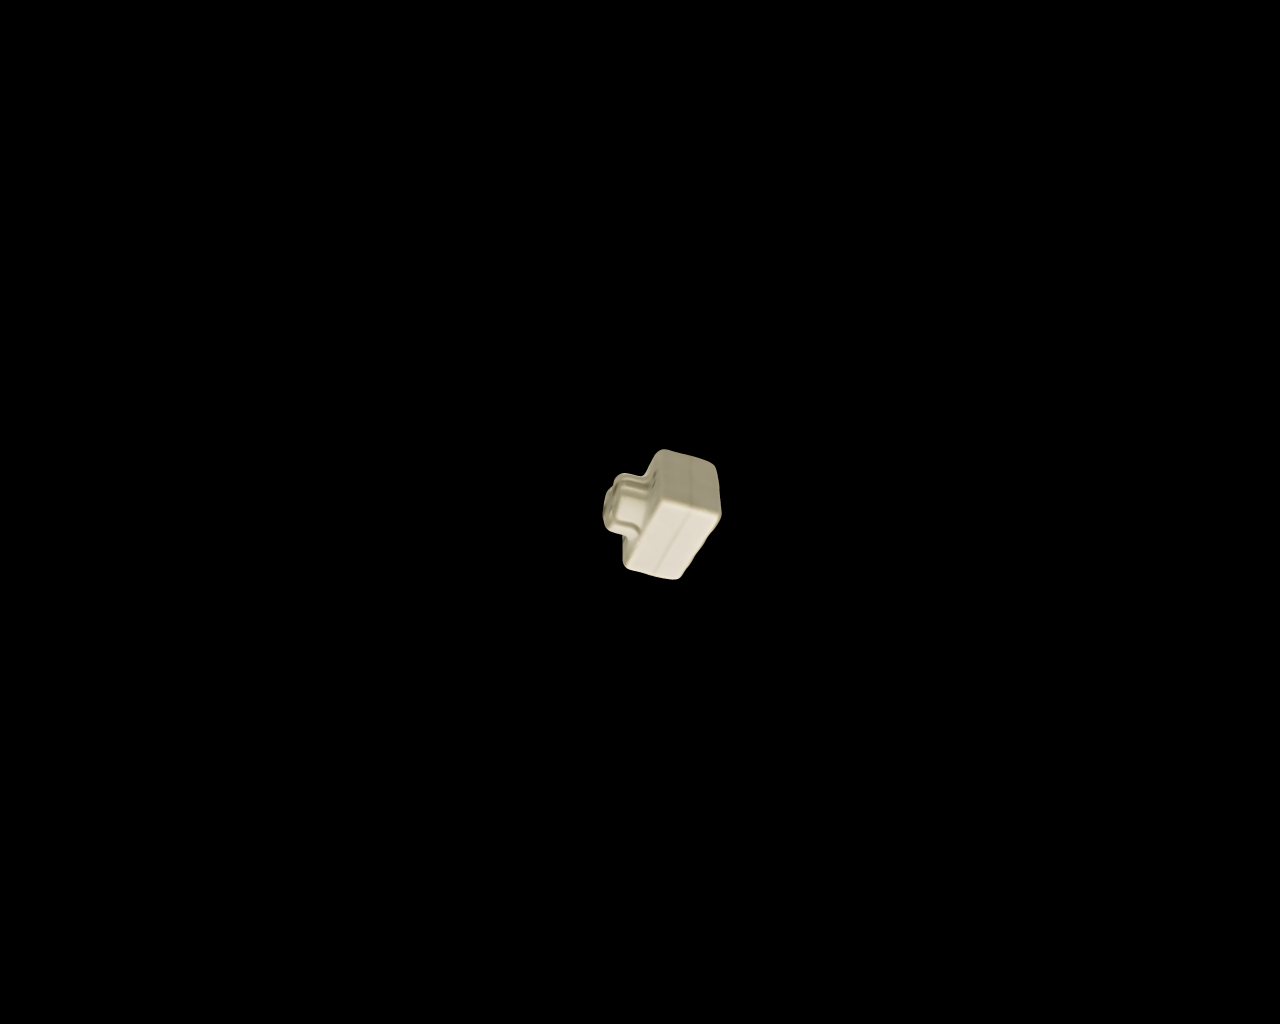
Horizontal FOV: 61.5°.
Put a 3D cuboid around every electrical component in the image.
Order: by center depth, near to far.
[{"bbox_3d":[0.001,-0.003,0.650,0.077,0.047,0.065,15,-46,-15],"label":"electrical component"}]
